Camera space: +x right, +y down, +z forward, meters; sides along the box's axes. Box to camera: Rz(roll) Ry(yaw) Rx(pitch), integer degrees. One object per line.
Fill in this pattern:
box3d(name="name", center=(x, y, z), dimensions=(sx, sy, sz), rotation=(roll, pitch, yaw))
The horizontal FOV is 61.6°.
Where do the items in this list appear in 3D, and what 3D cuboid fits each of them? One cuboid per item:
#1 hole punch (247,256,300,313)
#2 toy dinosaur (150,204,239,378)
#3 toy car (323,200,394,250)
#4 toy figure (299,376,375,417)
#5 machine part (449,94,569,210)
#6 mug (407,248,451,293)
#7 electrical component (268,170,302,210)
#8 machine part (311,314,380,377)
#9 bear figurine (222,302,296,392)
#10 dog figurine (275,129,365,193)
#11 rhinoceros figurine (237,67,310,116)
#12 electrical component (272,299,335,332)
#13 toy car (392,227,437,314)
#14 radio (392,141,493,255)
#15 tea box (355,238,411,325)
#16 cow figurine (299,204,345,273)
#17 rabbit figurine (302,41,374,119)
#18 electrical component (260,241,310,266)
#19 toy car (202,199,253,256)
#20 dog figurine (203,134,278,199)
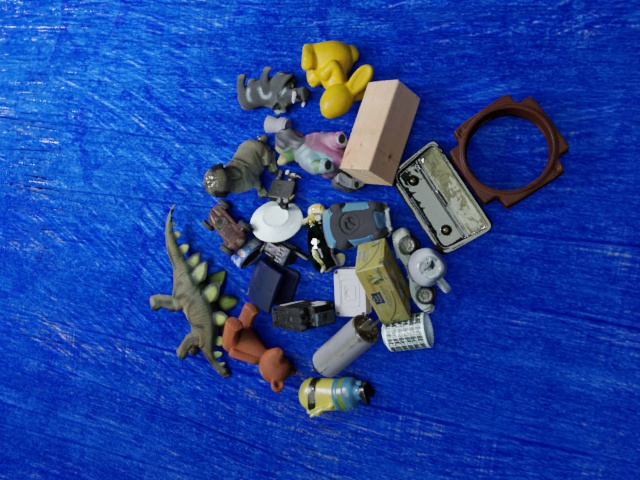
box3d(name="hole punch", center=(-0.128, 0.112, 1.336), dimensions=(0.116, 0.092, 0.142), rotation=(23, 104, 23))
box3d(name="toy dinosaur", center=(-0.332, 0.146, 1.410), dimensions=(0.199, 0.105, 0.471), rotation=(-26, 92, 12))
box3d(name="toy car", center=(0.093, -0.039, 1.233), dimensions=(0.162, 0.103, 0.109), rotation=(-11, 89, 21))
box3d(name="toy figure", center=(0.036, 0.366, 1.286), dimensions=(0.180, 0.082, 0.089), rotation=(-18, 75, 25))
box3d(name="machine part", center=(0.389, -0.182, 1.116), dimensions=(0.201, 0.087, 0.201), rotation=(-35, 79, 16))
box3d(name="mug", center=(0.230, 0.067, 1.111), dimensions=(0.081, 0.107, 0.109), rotation=(-35, 82, 5))
box3d(name="electrical component", center=(-0.087, -0.126, 1.316), dimensions=(0.078, 0.045, 0.102), rotation=(15, 69, 16))
box3d(name="machine part", center=(0.059, 0.248, 1.248), dimensions=(0.079, 0.079, 0.243), rotation=(49, 126, 12))
box3d(name="bear figurine", center=(-0.142, 0.267, 1.315), dimensions=(0.196, 0.120, 0.131), rotation=(31, 122, 15))
box3d(name="dog figurine", center=(-0.006, -0.195, 1.270), dimensions=(0.219, 0.191, 0.108), rotation=(18, 80, 48))
box3d(name="rhinoceros figurine", center=(-0.118, -0.361, 1.319), dimensions=(0.191, 0.073, 0.112), rotation=(0, 91, 21))
box3d(name="electrical component", center=(-0.031, 0.176, 1.262), dimensions=(0.134, 0.115, 0.058), rotation=(-3, 94, 48))
box3d(name="toy car", center=(0.214, 0.068, 1.207), dimensions=(0.056, 0.073, 0.201), rotation=(-20, 85, 17))
box3d(name="radio", center=(0.264, -0.089, 1.181), dimensions=(0.131, 0.073, 0.229), rotation=(-35, 80, 19))
box3d(name="tea box", center=(0.141, 0.093, 1.182), dimensions=(0.068, 0.098, 0.169), rotation=(-17, 121, 21))
box3d(name="cow figurine", center=(-0.005, -0.004, 1.277), dimensions=(0.068, 0.098, 0.167), rotation=(-20, 85, 27))
box3d(name="rabbit figurine", center=(0.041, -0.357, 1.236), dimensions=(0.162, 0.121, 0.173), rotation=(-3, 71, 0))
box3d(name="electrical component", center=(-0.079, 0.035, 1.321), dimensions=(0.119, 0.075, 0.047), rotation=(30, 103, 14))
box3d(name="toy car", center=(-0.239, -0.038, 1.347), dimensions=(0.089, 0.053, 0.202), rotation=(-53, 43, 6))
box3d(name="dog figurine", center=(-0.194, -0.181, 1.293), dimensions=(0.121, 0.190, 0.172), rotation=(8, 94, 20))
